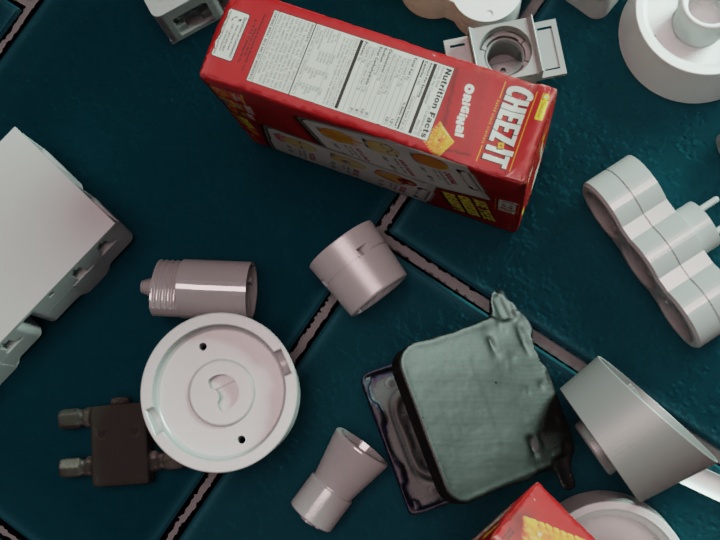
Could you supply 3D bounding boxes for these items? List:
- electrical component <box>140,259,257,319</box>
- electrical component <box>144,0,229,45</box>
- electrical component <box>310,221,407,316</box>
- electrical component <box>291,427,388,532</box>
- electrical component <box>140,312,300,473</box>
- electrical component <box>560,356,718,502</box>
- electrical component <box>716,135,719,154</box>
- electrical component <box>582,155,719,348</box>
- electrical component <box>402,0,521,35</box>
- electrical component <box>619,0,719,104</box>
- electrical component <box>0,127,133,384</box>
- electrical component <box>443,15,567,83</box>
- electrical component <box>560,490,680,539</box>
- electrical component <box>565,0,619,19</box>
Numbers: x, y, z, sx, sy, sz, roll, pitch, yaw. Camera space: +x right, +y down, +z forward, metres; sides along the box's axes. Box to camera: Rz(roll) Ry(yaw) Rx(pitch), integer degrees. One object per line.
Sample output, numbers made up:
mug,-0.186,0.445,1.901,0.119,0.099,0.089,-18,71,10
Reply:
electrical component,-0.118,0.014,0.778,0.081,0.043,0.043,2,81,6
electrical component,-0.103,-0.253,0.812,0.150,0.061,0.089,-29,79,0
electrical component,0.000,0.000,0.764,0.055,0.055,0.047,-37,83,-2
electrical component,-0.017,0.148,0.747,0.044,0.044,0.065,37,90,10
electrical component,-0.093,0.087,0.754,0.108,0.060,0.108,-1,80,5
electrical component,0.180,0.102,0.709,0.064,0.099,0.099,-35,79,5
electrical component,0.287,-0.093,0.758,0.055,0.045,0.045,-32,79,0
electrical component,0.224,-0.023,0.747,0.074,0.052,0.138,-33,79,-1
electrical component,0.053,-0.222,0.786,0.138,0.073,0.052,25,84,9
electrical component,0.244,-0.180,0.768,0.108,0.060,0.108,-1,80,5
electrical component,-0.270,0.005,0.785,0.105,0.060,0.186,43,87,10
electrical component,0.104,-0.148,0.774,0.081,0.064,0.042,-10,79,3
electrical component,0.166,0.202,0.710,0.108,0.060,0.108,-1,81,5
electrical component,0.182,-0.253,0.788,0.078,0.057,0.113,38,86,10
